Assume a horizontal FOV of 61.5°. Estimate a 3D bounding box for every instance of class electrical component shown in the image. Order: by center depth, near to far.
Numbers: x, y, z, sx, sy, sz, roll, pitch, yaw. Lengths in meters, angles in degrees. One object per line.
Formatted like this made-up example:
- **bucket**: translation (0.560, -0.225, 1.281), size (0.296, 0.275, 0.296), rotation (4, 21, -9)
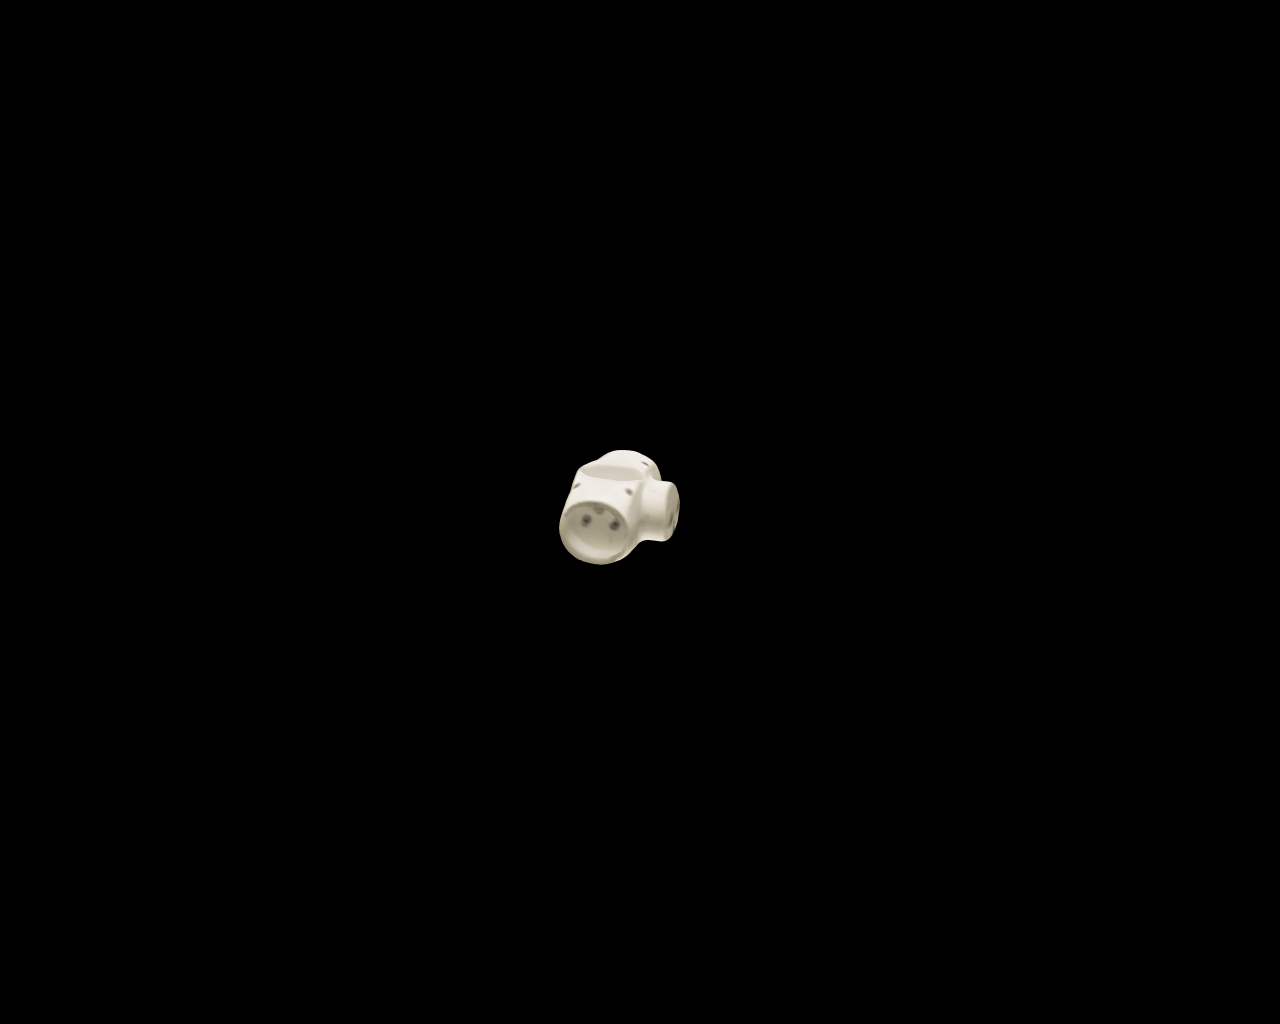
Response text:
- **electrical component**: translation (0.001, -0.003, 0.650), size (0.079, 0.043, 0.077), rotation (7, 27, 14)
